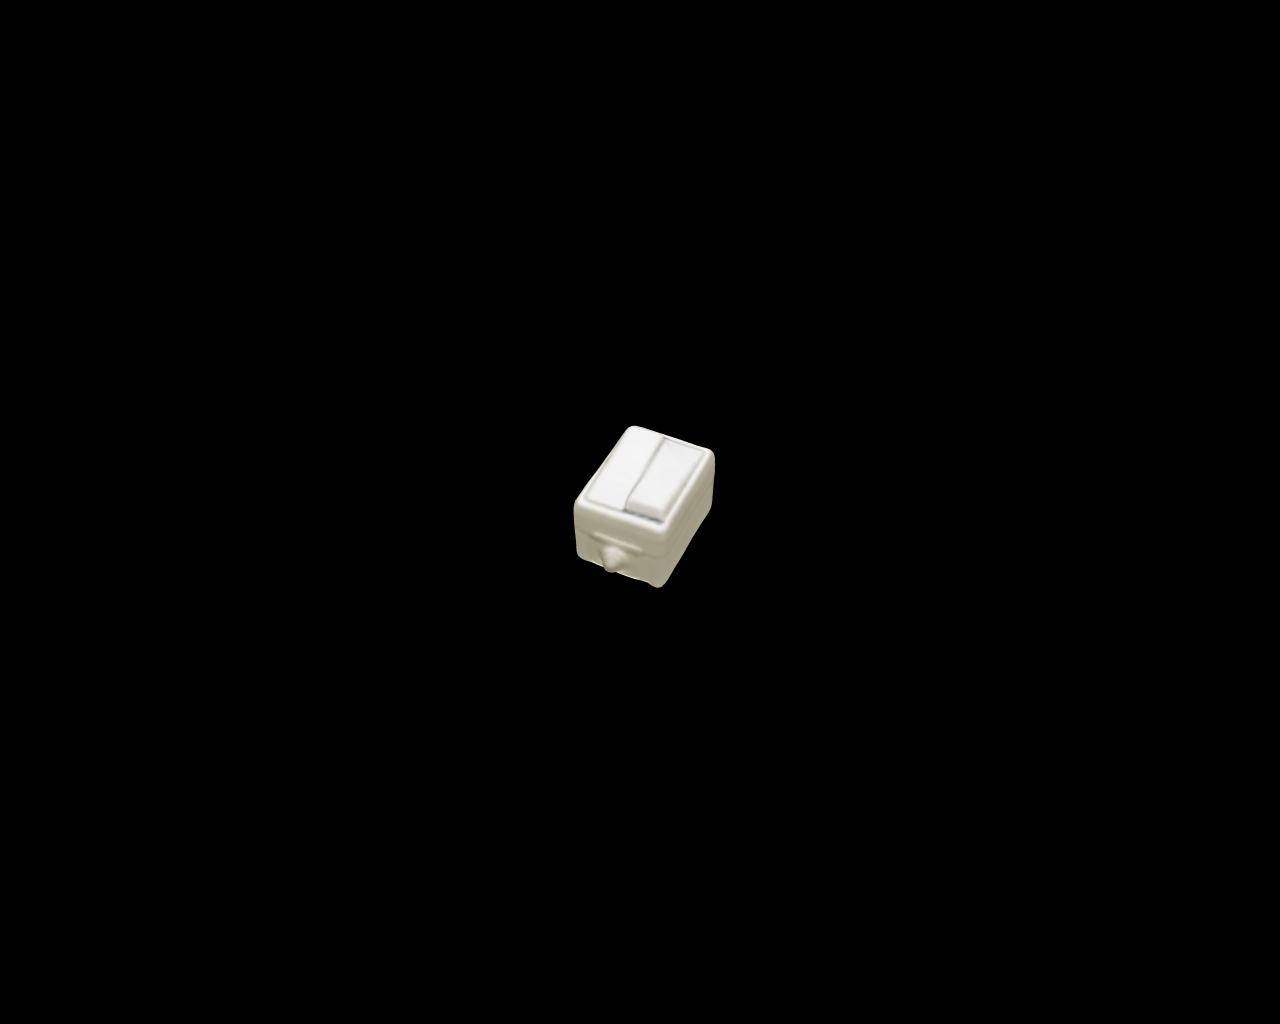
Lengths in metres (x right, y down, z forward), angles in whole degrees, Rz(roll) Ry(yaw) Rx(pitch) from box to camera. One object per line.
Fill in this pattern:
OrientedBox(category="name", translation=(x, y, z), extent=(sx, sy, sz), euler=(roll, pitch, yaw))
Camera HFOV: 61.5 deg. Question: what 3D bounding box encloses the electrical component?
OrientedBox(category="electrical component", translation=(0.001, -0.003, 0.650), extent=(0.062, 0.061, 0.096), euler=(20, 50, 17))
